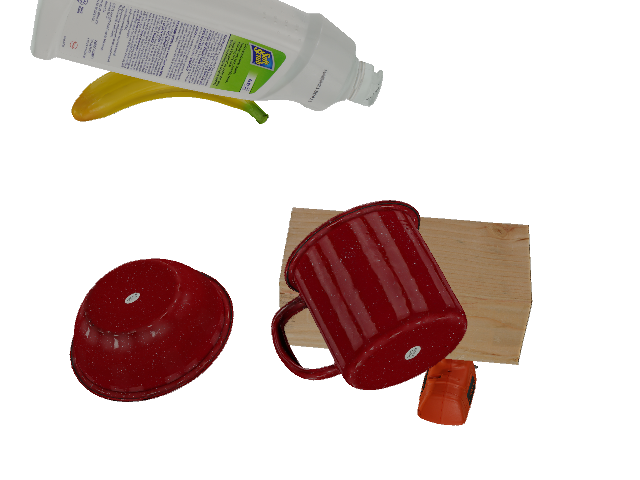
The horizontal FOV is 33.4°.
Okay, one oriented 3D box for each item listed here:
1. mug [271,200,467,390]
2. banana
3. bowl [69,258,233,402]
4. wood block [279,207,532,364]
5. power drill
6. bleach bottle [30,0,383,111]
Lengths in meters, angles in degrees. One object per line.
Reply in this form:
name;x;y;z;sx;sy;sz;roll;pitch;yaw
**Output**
mug;0.025;0.042;0.644;0.117;0.081;0.093;-29;-29;3
banana;-0.146;-0.145;1.022;0.197;0.070;0.037;-4;-40;-28
bowl;-0.165;0.069;0.987;0.162;0.162;0.055;0;-43;19
wood block;0.072;0.040;0.926;0.206;0.090;0.090;4;-43;4
power drill;0.138;0.095;1.108;0.057;0.188;0.184;10;27;13
bleach bottle;-0.078;-0.145;0.785;0.250;0.068;0.103;16;-34;-12
